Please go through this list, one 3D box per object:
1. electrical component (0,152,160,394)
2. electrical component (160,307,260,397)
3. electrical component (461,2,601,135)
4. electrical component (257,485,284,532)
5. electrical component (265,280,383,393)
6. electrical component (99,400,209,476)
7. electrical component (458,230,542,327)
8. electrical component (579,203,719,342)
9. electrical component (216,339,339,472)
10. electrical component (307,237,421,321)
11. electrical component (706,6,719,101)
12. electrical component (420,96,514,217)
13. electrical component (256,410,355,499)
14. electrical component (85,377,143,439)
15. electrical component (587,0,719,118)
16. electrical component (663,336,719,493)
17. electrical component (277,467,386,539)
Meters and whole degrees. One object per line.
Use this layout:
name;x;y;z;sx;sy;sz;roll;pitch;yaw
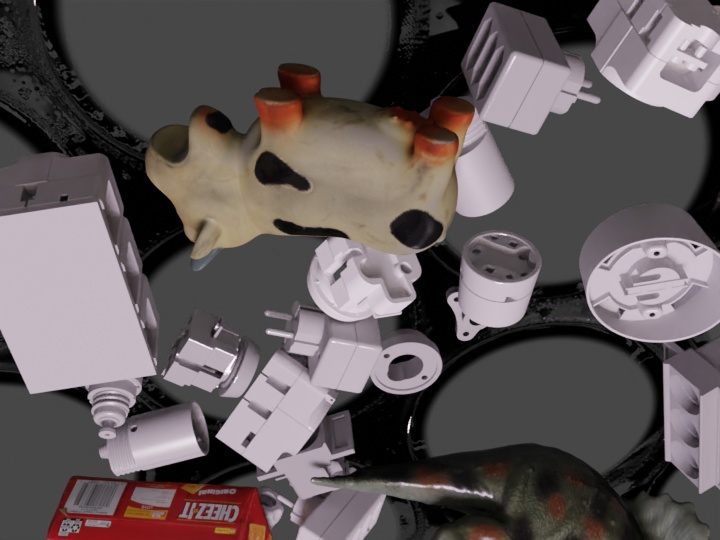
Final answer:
electrical component;-0.194;0.002;0.709;0.089;0.061;0.150;-9;130;0
electrical component;-0.106;0.063;0.784;0.055;0.048;0.066;25;122;-17
electrical component;0.109;-0.117;0.648;0.077;0.065;0.047;13;127;-18
electrical component;-0.091;0.213;0.919;0.035;0.035;0.061;18;127;-21
electrical component;-0.030;0.043;0.763;0.077;0.065;0.047;12;127;-17
electrical component;-0.163;0.132;0.835;0.081;0.043;0.043;-15;130;5
electrical component;0.097;0.007;0.759;0.055;0.055;0.047;-1;134;-7
electrical component;0.208;0.003;0.763;0.099;0.064;0.099;-4;130;-5
electrical component;-0.056;0.100;0.801;0.056;0.050;0.089;35;114;-1
electrical component;0.000;0.000;0.731;0.058;0.078;0.057;-7;156;-39
electrical component;0.219;-0.134;0.667;0.040;0.040;0.046;13;132;-18
electrical component;0.065;-0.078;0.690;0.043;0.043;0.081;-23;129;12
electrical component;-0.041;0.148;0.867;0.081;0.042;0.063;-18;131;8
electrical component;-0.177;0.083;0.773;0.040;0.078;0.040;-1;144;-1
electrical component;0.173;-0.134;0.626;0.050;0.089;0.055;18;125;-21
electrical component;0.284;0.114;0.867;0.063;0.078;0.121;-27;132;-14
electrical component;-0.033;0.202;0.898;0.076;0.083;0.047;29;130;16
